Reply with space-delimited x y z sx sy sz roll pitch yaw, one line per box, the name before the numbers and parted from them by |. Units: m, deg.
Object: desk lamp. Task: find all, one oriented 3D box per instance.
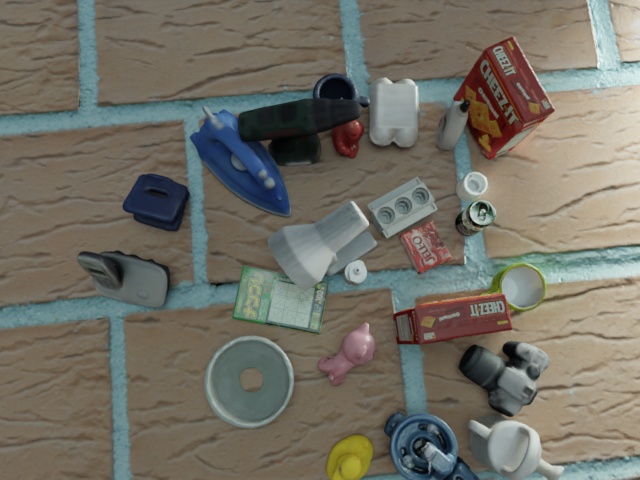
desk lamp | 0.010 0.004 1.076 0.203 0.213 0.118 -34 83 -8

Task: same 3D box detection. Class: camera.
camera | 0.352 0.249 1.106 0.137 0.101 0.143 33 80 3

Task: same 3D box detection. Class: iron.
iron | -0.145 -0.156 1.133 0.119 0.141 0.258 -43 84 -9

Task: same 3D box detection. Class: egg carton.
egg carton | 0.156 -0.268 1.206 0.107 0.069 0.150 1 80 -3

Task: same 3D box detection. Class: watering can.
watering can | 0.353 0.380 1.035 0.173 0.194 0.101 9 79 -1

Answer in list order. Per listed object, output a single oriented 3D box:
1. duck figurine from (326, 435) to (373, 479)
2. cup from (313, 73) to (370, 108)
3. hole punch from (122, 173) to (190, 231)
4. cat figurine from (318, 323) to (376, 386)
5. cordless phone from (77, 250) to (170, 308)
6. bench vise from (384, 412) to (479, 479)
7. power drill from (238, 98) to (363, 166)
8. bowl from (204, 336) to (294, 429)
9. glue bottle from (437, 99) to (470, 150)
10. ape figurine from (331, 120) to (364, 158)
duck figurine | 0.059 0.416 1.068 0.077 0.086 0.104 43 81 5
cup | 0.043 -0.283 1.190 0.117 0.095 0.092 10 79 -1
hole punch | -0.324 -0.081 1.136 0.108 0.091 0.101 15 79 0
cat figurine | 0.058 0.220 1.088 0.067 0.117 0.128 45 81 6
cordless phone | -0.362 0.066 1.059 0.147 0.185 0.094 11 79 -1
bench vise | 0.220 0.387 1.014 0.207 0.219 0.121 23 79 2
power drill | -0.040 -0.213 1.115 0.229 0.208 0.075 -6 80 -4
bowl | -0.132 0.267 1.091 0.167 0.074 0.167 1 80 -3
glue bottle | 0.273 -0.244 1.155 0.037 0.173 0.078 4 79 -2
ape figurine | 0.061 -0.220 1.181 0.078 0.092 0.076 -39 84 -9
